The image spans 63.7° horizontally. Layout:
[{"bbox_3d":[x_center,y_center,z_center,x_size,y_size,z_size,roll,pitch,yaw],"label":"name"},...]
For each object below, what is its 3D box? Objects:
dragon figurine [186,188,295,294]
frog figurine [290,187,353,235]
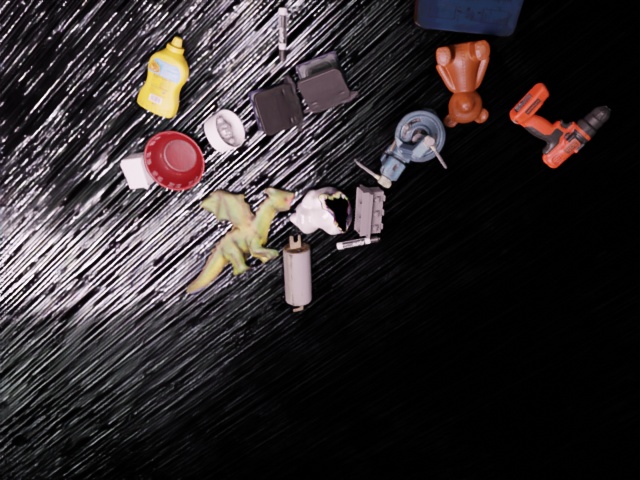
[{"bbox_3d":[-0.245,-0.020,1.419,0.408,0.123,0.242,-23,93,12],"label":"dragon figurine"},{"bbox_3d":[0.004,-0.069,1.372,0.136,0.125,0.158,41,148,-22],"label":"frog figurine"}]
